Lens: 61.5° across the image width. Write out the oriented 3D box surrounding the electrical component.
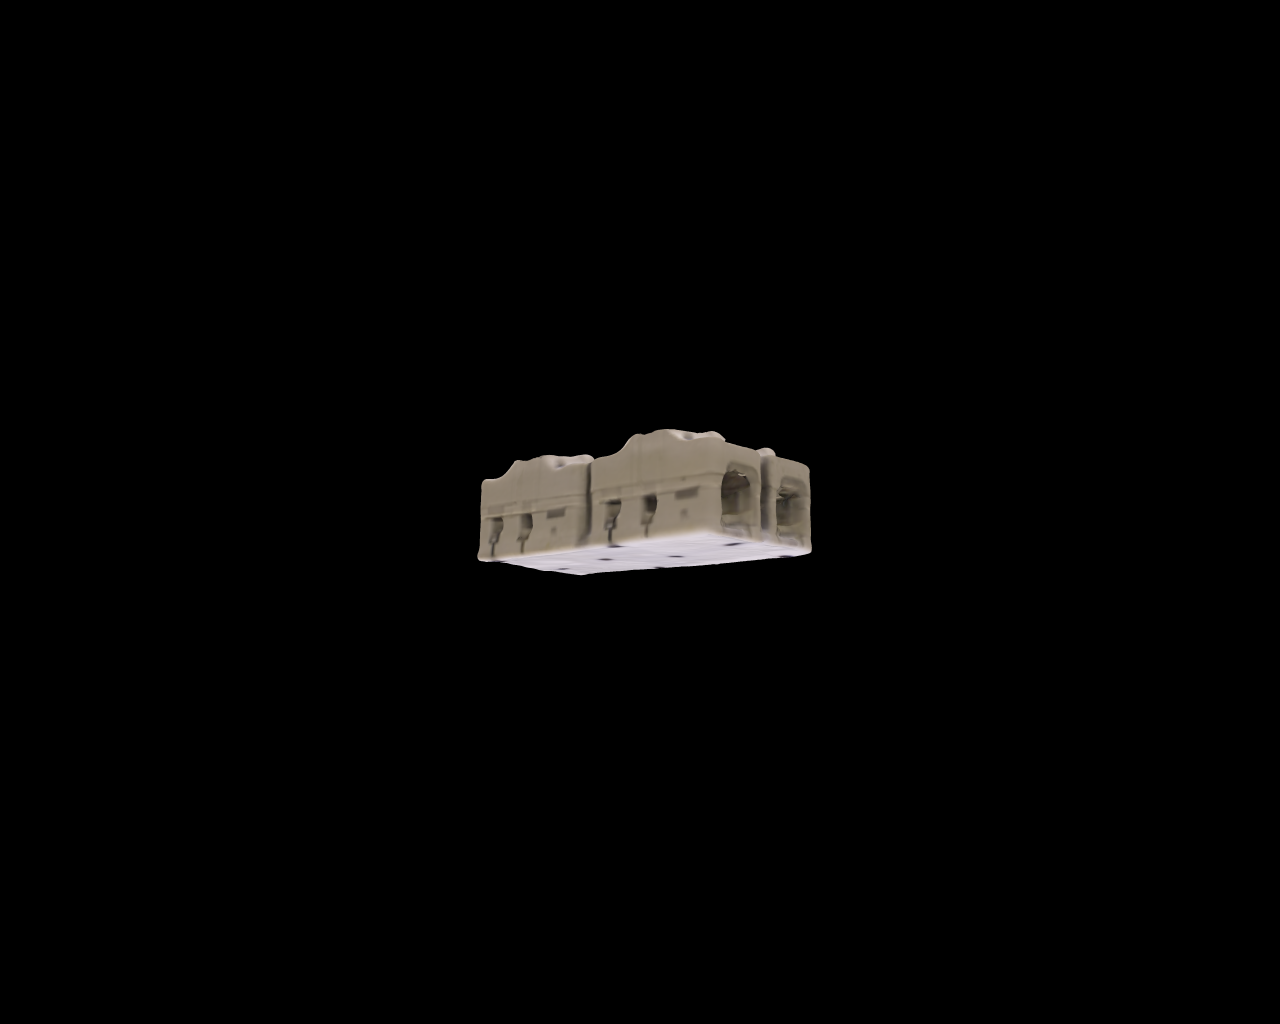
[{"bbox_3d":[0.001,-0.003,0.650,0.186,0.060,0.105,-8,-13,39],"label":"electrical component"}]
